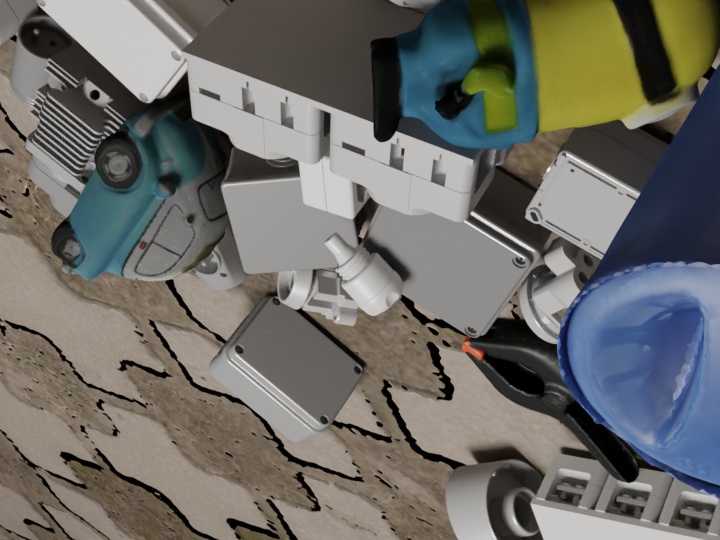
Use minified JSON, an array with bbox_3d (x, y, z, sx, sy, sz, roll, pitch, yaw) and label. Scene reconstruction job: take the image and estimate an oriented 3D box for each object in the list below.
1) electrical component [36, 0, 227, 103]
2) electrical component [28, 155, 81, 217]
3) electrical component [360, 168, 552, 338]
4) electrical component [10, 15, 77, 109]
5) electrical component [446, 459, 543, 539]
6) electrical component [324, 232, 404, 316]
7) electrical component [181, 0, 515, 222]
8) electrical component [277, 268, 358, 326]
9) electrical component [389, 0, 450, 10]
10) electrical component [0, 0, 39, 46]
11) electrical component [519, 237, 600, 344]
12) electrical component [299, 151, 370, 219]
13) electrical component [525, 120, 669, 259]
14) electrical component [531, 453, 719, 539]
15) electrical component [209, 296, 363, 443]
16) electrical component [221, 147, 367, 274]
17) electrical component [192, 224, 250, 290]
[{"bbox_3d":[-0.156,-0.180,0.736,0.113,0.057,0.078,43,143,-11],"label":"electrical component"},{"bbox_3d":[-0.228,-0.077,0.906,0.095,0.053,0.059,39,143,-5],"label":"electrical component"},{"bbox_3d":[0.065,-0.023,0.738,0.109,0.056,0.108,32,143,5],"label":"electrical component"},{"bbox_3d":[-0.251,-0.157,0.846,0.043,0.043,0.081,36,143,-1],"label":"electrical component"},{"bbox_3d":[0.120,0.210,0.920,0.099,0.099,0.064,47,135,-15],"label":"electrical component"},{"bbox_3d":[0.000,0.000,0.735,0.061,0.035,0.035,47,142,-12],"label":"electrical component"},{"bbox_3d":[0.001,-0.108,0.654,0.186,0.105,0.060,23,142,16],"label":"electrical component"},{"bbox_3d":[-0.031,0.009,0.838,0.055,0.066,0.048,10,150,-23],"label":"electrical component"},{"bbox_3d":[0.040,-0.180,0.569,0.080,0.080,0.051,34,149,2],"label":"electrical component"},{"bbox_3d":[-0.297,-0.213,0.807,0.054,0.059,0.095,-2,129,39],"label":"electrical component"},{"bbox_3d":[0.145,0.016,0.720,0.078,0.058,0.057,44,139,-11],"label":"electrical component"},{"bbox_3d":[-0.020,-0.086,0.712,0.076,0.083,0.047,19,140,21],"label":"electrical component"},{"bbox_3d":[0.159,-0.045,0.638,0.096,0.061,0.061,31,143,6],"label":"electrical component"},{"bbox_3d":[0.225,0.203,0.857,0.150,0.061,0.089,5,134,34],"label":"electrical component"},{"bbox_3d":[-0.064,0.087,0.939,0.113,0.078,0.057,41,146,-7],"label":"electrical component"},{"bbox_3d":[-0.047,-0.047,0.780,0.100,0.048,0.099,-4,134,6],"label":"electrical component"},{"bbox_3d":[-0.137,-0.027,0.899,0.079,0.044,0.077,8,135,32],"label":"electrical component"}]
